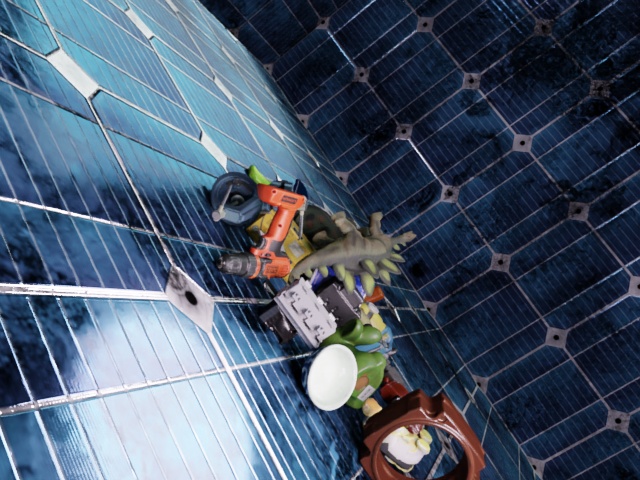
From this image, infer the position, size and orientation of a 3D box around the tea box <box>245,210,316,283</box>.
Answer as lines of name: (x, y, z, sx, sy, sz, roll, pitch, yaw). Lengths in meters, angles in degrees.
tea box: (-0.089, 0.008, 1.303, 0.169, 0.098, 0.068, 55, 12, -6)

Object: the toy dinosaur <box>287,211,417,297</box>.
toy dinosaur: (0.079, 0.032, 1.259, 0.471, 0.105, 0.199, -11, 53, -39)

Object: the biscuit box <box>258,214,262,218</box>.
biscuit box: (-0.141, -0.057, 1.369, 0.202, 0.059, 0.063, 53, 12, -1)

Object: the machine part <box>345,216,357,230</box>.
machine part: (0.047, -0.010, 1.586, 0.079, 0.079, 0.243, 55, -21, 3)

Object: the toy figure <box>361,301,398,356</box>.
toy figure: (0.155, 0.262, 1.566, 0.089, 0.082, 0.180, -36, 101, -36)

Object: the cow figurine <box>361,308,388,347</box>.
cow figurine: (0.109, 0.237, 1.456, 0.194, 0.085, 0.127, 48, 7, -37)

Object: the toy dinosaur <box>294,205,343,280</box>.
toy dinosaur: (-0.006, -0.010, 1.444, 0.404, 0.192, 0.131, 53, 10, -10)

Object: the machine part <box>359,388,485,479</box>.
machine part: (0.193, 0.406, 1.023, 0.201, 0.201, 0.087, 54, 15, -3)

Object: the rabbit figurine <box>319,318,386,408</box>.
rabbit figurine: (0.052, 0.239, 1.138, 0.121, 0.159, 0.170, 31, 10, -41)

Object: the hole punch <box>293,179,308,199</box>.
hole punch: (-0.078, -0.102, 1.559, 0.115, 0.092, 0.142, 41, 48, -35)

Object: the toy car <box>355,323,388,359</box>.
toy car: (0.105, 0.277, 1.323, 0.162, 0.109, 0.102, -123, -163, -78)

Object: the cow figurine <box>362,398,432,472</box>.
cow figurine: (0.144, 0.410, 1.134, 0.167, 0.098, 0.068, 36, 17, 5)

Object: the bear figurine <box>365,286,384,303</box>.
bear figurine: (0.093, 0.112, 1.644, 0.120, 0.132, 0.196, 40, 25, -52)

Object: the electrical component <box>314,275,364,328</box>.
electrical component: (0.035, 0.154, 1.281, 0.115, 0.134, 0.058, 51, 14, -12)

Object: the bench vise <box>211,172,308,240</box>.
bench vise: (-0.148, -0.075, 1.146, 0.224, 0.128, 0.240, 22, 21, 9)

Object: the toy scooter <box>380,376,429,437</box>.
toy scooter: (0.203, 0.415, 1.345, 0.135, 0.075, 0.184, 53, 9, -8)

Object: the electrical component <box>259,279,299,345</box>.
electrical component: (-0.087, 0.139, 1.061, 0.119, 0.048, 0.075, 52, 12, -9)

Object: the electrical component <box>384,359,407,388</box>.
electrical component: (0.195, 0.370, 1.461, 0.102, 0.045, 0.078, 52, -33, 13)
